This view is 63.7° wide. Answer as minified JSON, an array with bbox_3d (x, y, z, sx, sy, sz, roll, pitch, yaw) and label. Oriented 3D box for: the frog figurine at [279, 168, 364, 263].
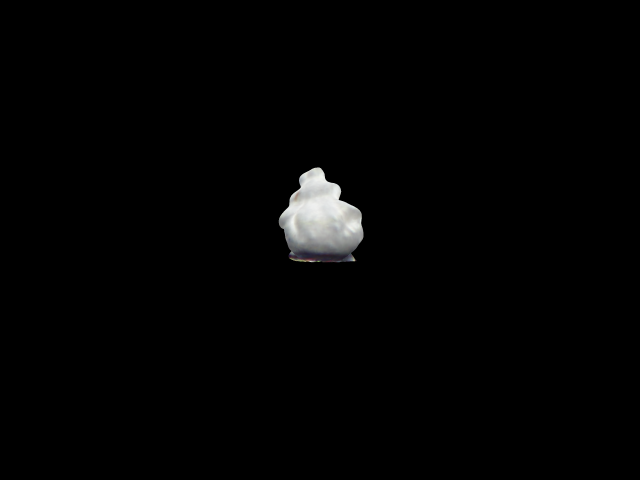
[{"bbox_3d":[0.003,-0.043,0.850,0.137,0.160,0.122,0,-1,20],"label":"frog figurine"}]
